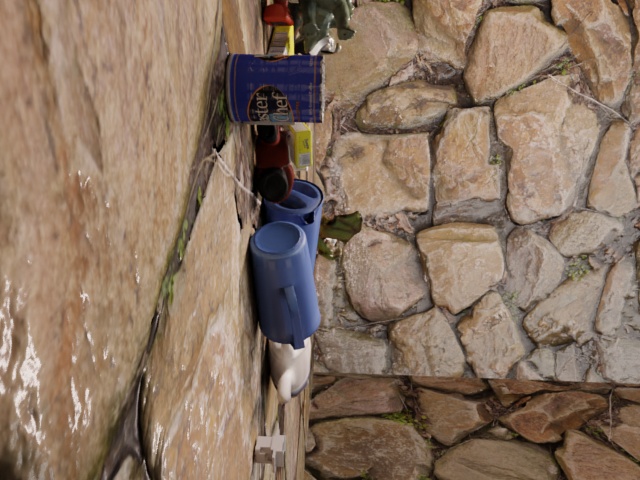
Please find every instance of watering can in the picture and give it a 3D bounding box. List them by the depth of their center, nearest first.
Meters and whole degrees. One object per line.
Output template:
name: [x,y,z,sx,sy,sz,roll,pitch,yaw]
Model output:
watering can: [-0.077,0.295,1.238,0.356,0.104,0.219,-87,178,-55]

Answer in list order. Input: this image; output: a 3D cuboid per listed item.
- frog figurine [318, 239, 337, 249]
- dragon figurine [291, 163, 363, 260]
frog figurine: [-0.025,-0.033,1.673,0.134,0.159,0.126,88,2,-50]
dragon figurine: [0.005,-0.075,1.487,0.400,0.243,0.125,92,6,-48]
